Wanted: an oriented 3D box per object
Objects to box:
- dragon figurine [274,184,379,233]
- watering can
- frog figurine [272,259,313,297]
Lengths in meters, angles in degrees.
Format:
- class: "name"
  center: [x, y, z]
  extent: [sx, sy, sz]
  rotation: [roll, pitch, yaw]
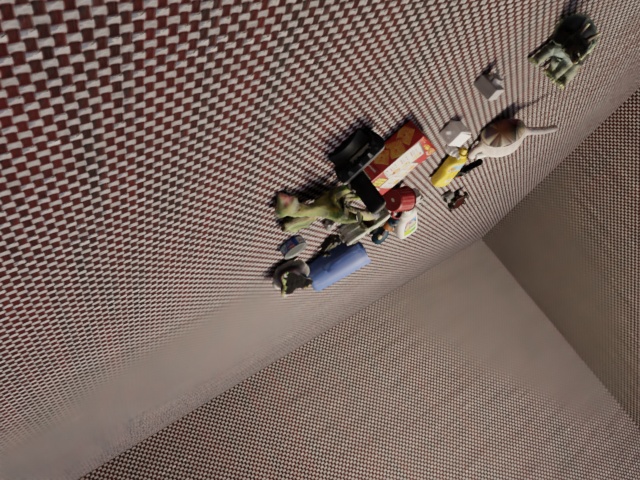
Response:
- class: "dragon figurine"
  center: [0.004, -0.073, 1.444]
  extent: [0.241, 0.124, 0.407]
  rotation: [-15, 164, 20]
- class: "watering can"
  center: [0.716, -0.386, 1.905]
  extent: [0.346, 0.105, 0.223]
  rotation: [-20, 167, 12]
- class: "frog figurine"
  center: [-0.105, 0.120, 1.792]
  extent: [0.137, 0.121, 0.161]
  rotation: [-44, -162, 0]
